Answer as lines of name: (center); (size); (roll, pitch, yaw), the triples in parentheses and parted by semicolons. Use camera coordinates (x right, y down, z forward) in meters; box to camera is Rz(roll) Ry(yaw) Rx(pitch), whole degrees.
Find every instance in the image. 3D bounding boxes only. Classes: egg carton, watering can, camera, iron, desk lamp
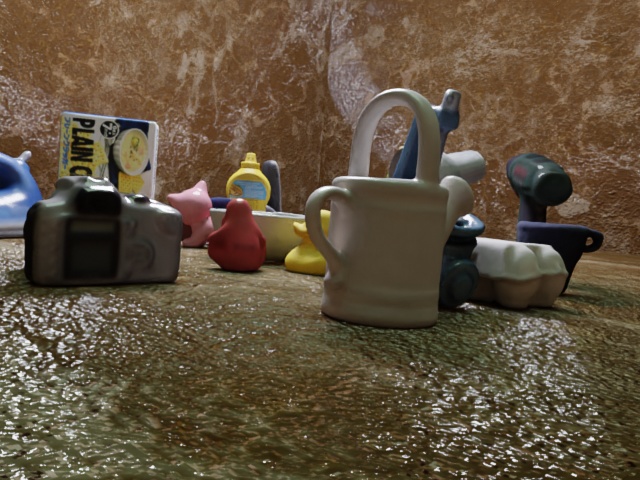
egg carton: (0.199, 0.034, 0.661); (0.107, 0.069, 0.149); (2, 4, -37)
watering can: (0.063, -0.030, 0.496); (0.100, 0.194, 0.173); (7, 4, 31)
camera: (-0.231, -0.013, 0.580); (0.144, 0.101, 0.136); (2, 5, -43)
iron: (-0.532, -0.077, 0.863); (0.118, 0.141, 0.259); (6, 4, 18)
desk lamp: (0.218, -0.057, 1.005); (0.204, 0.213, 0.117); (2, 4, -37)

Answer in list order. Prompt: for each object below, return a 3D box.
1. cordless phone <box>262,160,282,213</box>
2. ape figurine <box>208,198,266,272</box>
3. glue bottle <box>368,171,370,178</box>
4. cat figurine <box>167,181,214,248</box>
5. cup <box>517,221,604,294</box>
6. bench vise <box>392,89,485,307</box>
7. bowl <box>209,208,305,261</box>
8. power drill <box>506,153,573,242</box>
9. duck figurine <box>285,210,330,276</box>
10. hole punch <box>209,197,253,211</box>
cordless phone: (-0.135, -0.094, 1.356); (0.094, 0.185, 0.147); (2, 5, -40)
ape figurine: (-0.104, -0.007, 0.734); (0.078, 0.092, 0.076); (4, 4, -14)
glue bottle: (0.065, -0.045, 0.920); (0.037, 0.173, 0.078); (6, 4, 14)
cat figurine: (-0.200, -0.045, 1.003); (0.127, 0.118, 0.067); (5, 4, 1)
cup: (0.321, 0.025, 0.772); (0.118, 0.095, 0.091); (4, 4, -7)
bench vise: (0.089, -0.049, 0.629); (0.206, 0.220, 0.122); (8, 5, 44)
bowl: (-0.089, -0.007, 0.888); (0.167, 0.075, 0.167); (5, 3, 0)
power drill: (0.334, -0.040, 0.922); (0.075, 0.208, 0.229); (5, 3, 2)
duck figurine: (0.007, 0.003, 0.775); (0.104, 0.086, 0.077); (5, 4, 7)
hole punch: (-0.168, -0.034, 1.093); (0.108, 0.091, 0.101); (6, 4, 21)
